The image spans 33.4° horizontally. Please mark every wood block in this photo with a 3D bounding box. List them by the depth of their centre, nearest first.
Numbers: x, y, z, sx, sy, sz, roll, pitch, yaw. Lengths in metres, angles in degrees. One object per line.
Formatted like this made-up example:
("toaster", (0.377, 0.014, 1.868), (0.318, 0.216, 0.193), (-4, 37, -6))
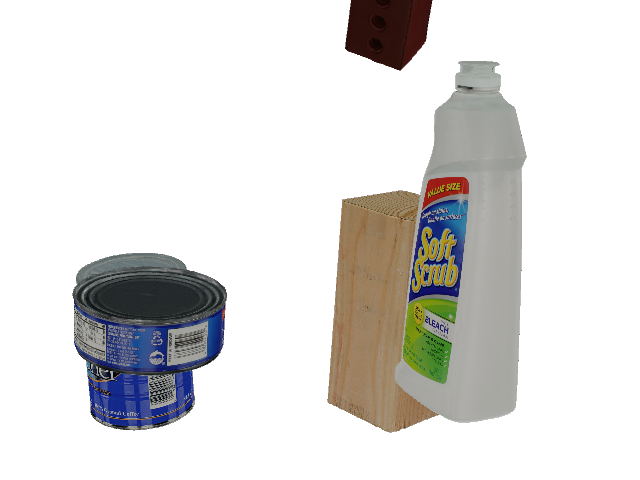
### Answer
("wood block", (0.074, 0.065, 1.026), (0.090, 0.206, 0.090), (-11, 21, -43))

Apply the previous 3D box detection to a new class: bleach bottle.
("bleach bottle", (0.103, -0.003, 0.769), (0.068, 0.251, 0.103), (-6, 17, -24))

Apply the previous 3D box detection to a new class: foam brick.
("foam brick", (0.056, -0.185, 0.844), (0.053, 0.078, 0.051), (23, 50, 16))

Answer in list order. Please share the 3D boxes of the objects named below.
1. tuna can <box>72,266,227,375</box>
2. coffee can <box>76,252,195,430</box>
("tuna can", (-0.096, 0.044, 0.603), (0.086, 0.034, 0.086), (4, 18, -1))
("coffee can", (-0.175, 0.094, 1.019), (0.103, 0.140, 0.103), (-1, 20, 0))
